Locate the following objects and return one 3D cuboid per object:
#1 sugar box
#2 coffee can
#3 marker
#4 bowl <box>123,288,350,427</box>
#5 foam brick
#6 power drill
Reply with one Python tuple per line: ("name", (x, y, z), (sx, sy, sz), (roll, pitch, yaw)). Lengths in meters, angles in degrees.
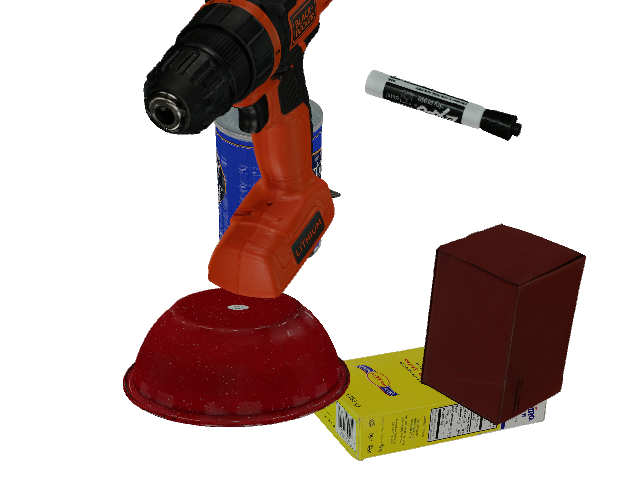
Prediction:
("sugar box", (0.088, 0.125, 0.877), (0.176, 0.048, 0.093), (-10, 25, -23))
("coffee can", (-0.049, -0.060, 1.033), (0.103, 0.140, 0.103), (0, 31, 0))
("marker", (0.091, -0.100, 0.791), (0.121, 0.020, 0.020), (21, 7, 19))
("bowl", (-0.058, 0.072, 0.751), (0.162, 0.055, 0.162), (0, 16, 0))
("foam brick", (0.087, 0.039, 0.517), (0.052, 0.078, 0.051), (-18, 33, -39))
("power drill", (-0.038, -0.060, 0.622), (0.057, 0.188, 0.184), (15, 41, 19))
